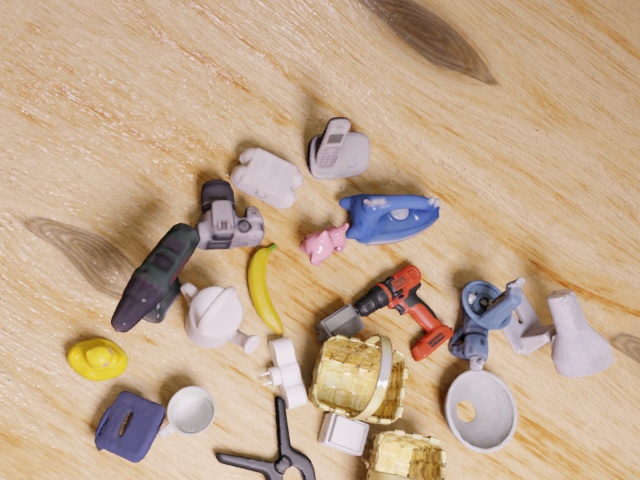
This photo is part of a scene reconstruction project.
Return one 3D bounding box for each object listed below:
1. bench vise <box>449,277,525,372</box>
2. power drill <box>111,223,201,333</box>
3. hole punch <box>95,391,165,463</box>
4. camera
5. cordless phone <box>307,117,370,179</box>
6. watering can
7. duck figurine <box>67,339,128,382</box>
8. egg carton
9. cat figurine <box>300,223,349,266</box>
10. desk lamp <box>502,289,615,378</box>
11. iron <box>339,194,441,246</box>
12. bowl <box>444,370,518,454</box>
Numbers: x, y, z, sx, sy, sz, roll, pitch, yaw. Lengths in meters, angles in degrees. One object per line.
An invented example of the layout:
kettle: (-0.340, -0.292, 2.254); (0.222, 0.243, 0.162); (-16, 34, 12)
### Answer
bench vise: (0.367, 0.170, 1.213); (0.122, 0.219, 0.207); (3, 70, -16)
power drill: (-0.299, 0.084, 1.043); (0.075, 0.208, 0.230); (30, 65, -5)
hole punch: (-0.336, 0.330, 1.009); (0.101, 0.091, 0.109); (26, 66, -7)
camera: (-0.191, -0.057, 1.186); (0.143, 0.100, 0.137); (-3, 72, -18)
cordless phone: (0.055, -0.212, 1.270); (0.148, 0.185, 0.094); (-10, 74, -20)
watering can: (-0.187, 0.141, 1.065); (0.173, 0.193, 0.101); (22, 66, -8)
duck figurine: (-0.402, 0.212, 1.033); (0.105, 0.086, 0.077); (15, 67, -11)
egg carton: (-0.115, -0.134, 1.253); (0.150, 0.069, 0.107); (24, 66, -8)
cat figurine: (0.011, 0.004, 1.217); (0.128, 0.117, 0.067); (-35, 84, -24)
desk lamp: (0.507, 0.199, 1.249); (0.118, 0.213, 0.203); (-24, 80, -23)
iron: (0.181, -0.068, 1.282); (0.259, 0.141, 0.118); (-6, 73, -19)
bowl: (0.327, 0.363, 1.212); (0.168, 0.074, 0.167); (6, 70, -15)
